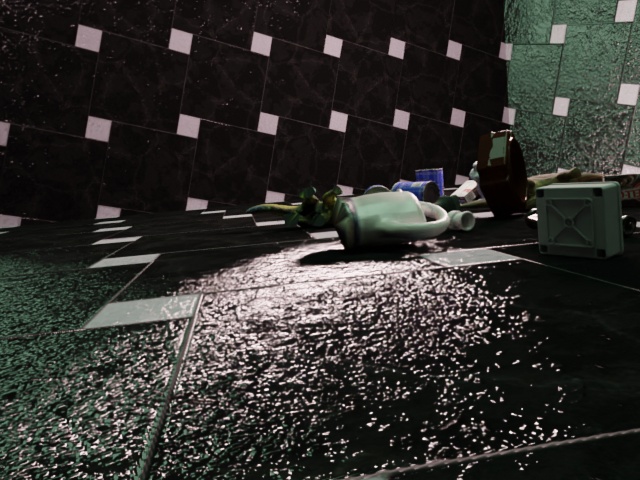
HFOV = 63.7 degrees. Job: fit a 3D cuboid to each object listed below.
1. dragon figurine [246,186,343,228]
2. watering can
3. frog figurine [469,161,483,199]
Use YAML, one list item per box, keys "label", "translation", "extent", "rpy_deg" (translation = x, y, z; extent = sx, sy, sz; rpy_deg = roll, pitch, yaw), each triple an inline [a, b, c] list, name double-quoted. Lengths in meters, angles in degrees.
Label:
- label: "dragon figurine"
  translation: [0.005, -0.079, 1.560]
  extent: [0.410, 0.123, 0.241]
  rpy_deg: [2, -8, 29]
- label: "watering can"
  translation: [0.131, -0.054, 1.075]
  extent: [0.224, 0.103, 0.351]
  rpy_deg: [-6, 15, -7]
- label: "frog figurine"
  translation: [0.601, -0.208, 1.848]
  extent: [0.122, 0.159, 0.138]
  rpy_deg: [0, 7, 31]
